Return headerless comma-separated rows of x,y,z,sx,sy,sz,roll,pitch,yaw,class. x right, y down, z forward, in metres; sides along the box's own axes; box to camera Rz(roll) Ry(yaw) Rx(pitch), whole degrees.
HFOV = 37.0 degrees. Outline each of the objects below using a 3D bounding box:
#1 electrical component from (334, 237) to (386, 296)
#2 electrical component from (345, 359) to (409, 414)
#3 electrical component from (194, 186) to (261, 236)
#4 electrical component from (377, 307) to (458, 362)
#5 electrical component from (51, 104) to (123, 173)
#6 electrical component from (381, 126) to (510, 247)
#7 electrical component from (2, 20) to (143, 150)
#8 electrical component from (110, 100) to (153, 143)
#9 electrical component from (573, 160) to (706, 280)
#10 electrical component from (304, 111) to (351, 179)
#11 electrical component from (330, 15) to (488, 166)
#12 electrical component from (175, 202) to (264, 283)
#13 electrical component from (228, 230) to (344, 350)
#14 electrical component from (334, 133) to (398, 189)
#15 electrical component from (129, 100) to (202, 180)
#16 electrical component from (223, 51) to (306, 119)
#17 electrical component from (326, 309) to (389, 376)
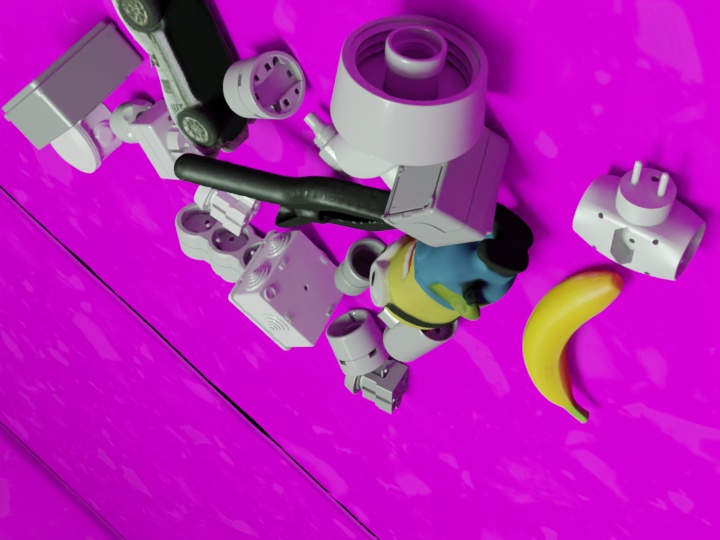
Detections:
0.000,0.000,1.008,0.044,0.044,0.065,44,156,-1,electrical component
0.018,0.115,1.135,0.055,0.048,0.066,24,147,18,electrical component
-0.131,-0.071,1.073,0.055,0.048,0.066,34,151,2,electrical component
0.043,0.043,1.006,0.079,0.044,0.077,45,152,-2,electrical component
-0.304,-0.151,1.177,0.080,0.051,0.080,31,149,21,electrical component
0.068,-0.070,0.790,0.061,0.096,0.062,26,161,-30,electrical component
-0.282,-0.180,1.051,0.056,0.108,0.109,49,151,-18,electrical component
-0.234,-0.151,1.097,0.062,0.043,0.043,5,133,50,electrical component
0.188,-0.041,0.714,0.077,0.043,0.079,29,148,24,electrical component
-0.022,-0.107,0.899,0.061,0.035,0.035,46,151,0,electrical component
0.035,-0.129,0.728,0.108,0.108,0.060,31,143,21,electrical component
-0.134,-0.012,1.147,0.138,0.052,0.073,31,149,22,electrical component
-0.066,0.019,1.054,0.048,0.099,0.099,-6,137,49,electrical component
0.028,-0.089,0.851,0.079,0.043,0.077,50,151,-13,electrical component
-0.173,-0.127,1.049,0.077,0.047,0.065,9,136,46,electrical component
-0.081,-0.152,0.893,0.047,0.055,0.055,7,135,52,electrical component
-0.003,0.072,1.094,0.055,0.055,0.047,5,130,48,electrical component
